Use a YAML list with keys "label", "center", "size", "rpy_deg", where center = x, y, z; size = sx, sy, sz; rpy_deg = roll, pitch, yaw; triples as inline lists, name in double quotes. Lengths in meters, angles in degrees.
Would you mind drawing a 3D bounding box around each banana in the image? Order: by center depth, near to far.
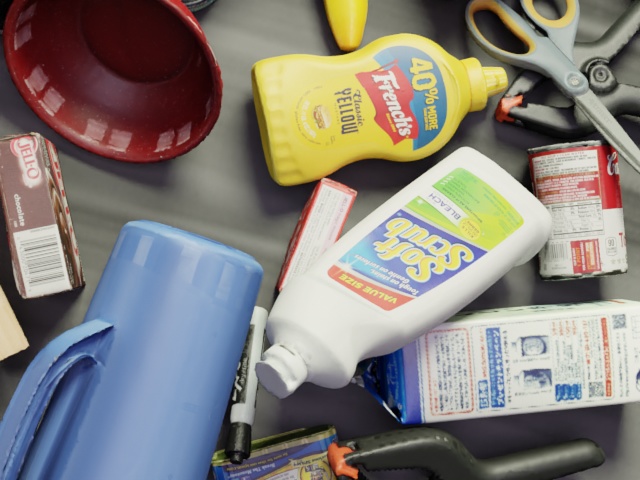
- label: "banana"
  center: [-0.015, -0.240, 0.820]
  size: [0.070, 0.037, 0.198]
  rpy_deg: [-39, 92, 8]

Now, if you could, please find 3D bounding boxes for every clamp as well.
- label: "clamp"
  center: [0.103, 0.185, 0.786]
  size: [0.209, 0.036, 0.164]
  rpy_deg: [31, 96, -22]
- label: "clamp"
  center: [0.219, -0.135, 0.841]
  size: [0.171, 0.039, 0.120]
  rpy_deg: [-8, 72, -5]

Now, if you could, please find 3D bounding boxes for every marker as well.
- label: "marker"
  center: [-0.054, 0.106, 0.786]
  size: [0.020, 0.020, 0.121]
  rpy_deg: [10, 59, -6]

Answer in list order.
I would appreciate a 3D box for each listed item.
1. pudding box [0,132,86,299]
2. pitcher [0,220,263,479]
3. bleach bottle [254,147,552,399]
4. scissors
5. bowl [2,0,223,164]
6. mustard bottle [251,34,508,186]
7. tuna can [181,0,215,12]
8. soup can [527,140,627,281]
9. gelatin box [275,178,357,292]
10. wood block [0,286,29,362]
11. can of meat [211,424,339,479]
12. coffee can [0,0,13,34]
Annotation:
- label: "pudding box"
  center: [-0.200, -0.016, 0.765]
  size: [0.039, 0.090, 0.113]
  rpy_deg: [-10, 90, -5]
- label: "pitcher"
  center: [-0.132, 0.111, 0.746]
  size: [0.145, 0.149, 0.243]
  rpy_deg: [19, 83, -5]
- label: "bleach bottle"
  center: [0.054, 0.032, 0.743]
  size: [0.102, 0.068, 0.250]
  rpy_deg: [43, 53, 12]
- label: "scissors"
  center: [0.200, -0.134, 0.811]
  size: [0.202, 0.016, 0.096]
  rpy_deg: [41, 75, 20]
- label: "bowl"
  center: [-0.141, -0.134, 0.766]
  size: [0.162, 0.162, 0.055]
  rpy_deg: [23, 44, -5]
- label: "mustard bottle"
  center: [0.049, -0.105, 0.810]
  size: [0.191, 0.058, 0.096]
  rpy_deg: [-12, 100, -7]
- label: "tuna can"
  center: [-0.108, -0.216, 0.808]
  size: [0.086, 0.034, 0.086]
  rpy_deg: [0, 88, -6]
- label: "soup can"
  center: [0.198, -0.022, 0.821]
  size: [0.068, 0.068, 0.102]
  rpy_deg: [-5, 90, -7]
- label: "gelatin box"
  center: [-0.005, 0.001, 0.794]
  size: [0.030, 0.073, 0.089]
  rpy_deg: [21, 87, -4]
- label: "wood block"
  center: [-0.297, 0.007, 0.740]
  size: [0.090, 0.091, 0.206]
  rpy_deg: [-27, 92, -32]
- label: "can of meat"
  center: [-0.026, 0.190, 0.797]
  size: [0.102, 0.057, 0.084]
  rpy_deg: [-14, 89, -6]
- label: "coffee can"
  center: [-0.237, -0.232, 0.759]
  size: [0.102, 0.103, 0.140]
  rpy_deg: [-33, 93, -6]
